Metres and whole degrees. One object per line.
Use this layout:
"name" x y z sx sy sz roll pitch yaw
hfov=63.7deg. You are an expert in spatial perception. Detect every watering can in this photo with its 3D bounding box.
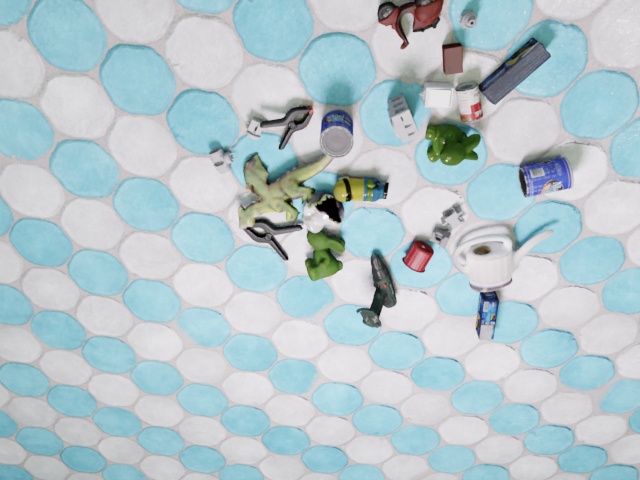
"watering can" 0.637 0.070 1.801 0.347 0.106 0.219 -9 122 8

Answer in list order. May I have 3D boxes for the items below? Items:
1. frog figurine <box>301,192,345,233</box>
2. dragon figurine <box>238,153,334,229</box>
"frog figurine" 0.005 -0.088 1.754 0.137 0.125 0.157 13 159 -15
"dragon figurine" -0.141 -0.189 1.690 0.242 0.124 0.405 31 109 -6
